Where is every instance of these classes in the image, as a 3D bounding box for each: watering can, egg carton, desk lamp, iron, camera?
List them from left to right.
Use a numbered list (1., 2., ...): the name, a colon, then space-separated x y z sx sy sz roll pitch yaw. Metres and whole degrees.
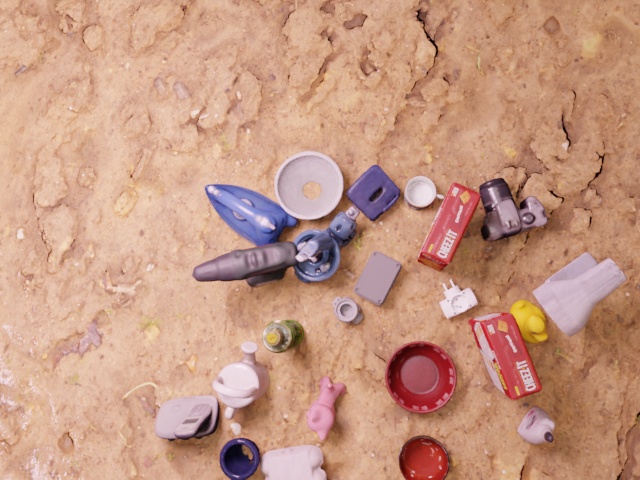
1. watering can: -0.182 0.318 1.292 0.101 0.194 0.173 -5 83 6
2. iron: -0.190 -0.076 1.366 0.258 0.141 0.119 31 87 9
3. egg carton: -0.062 0.532 1.316 0.150 0.069 0.107 -12 82 5
4. camera: 0.434 -0.078 1.320 0.143 0.101 0.137 -18 82 4
5. desk lamp: 0.552 0.108 1.228 0.203 0.213 0.118 -38 81 1

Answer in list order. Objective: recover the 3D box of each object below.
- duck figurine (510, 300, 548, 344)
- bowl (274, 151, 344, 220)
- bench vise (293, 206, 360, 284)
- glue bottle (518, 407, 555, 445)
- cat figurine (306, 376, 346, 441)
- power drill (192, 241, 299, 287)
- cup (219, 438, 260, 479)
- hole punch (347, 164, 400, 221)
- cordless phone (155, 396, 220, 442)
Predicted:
1. duck figurine: 0.476 0.185 1.291 0.077 0.086 0.104 -28 81 2
2. bowl: -0.023 -0.126 1.388 0.167 0.075 0.167 -1 83 6
3. bench vise: 0.001 0.000 1.297 0.121 0.220 0.207 23 86 9
4. glue bottle: 0.470 0.405 1.222 0.037 0.173 0.078 31 87 9
5. cat figurine: 0.009 0.382 1.302 0.067 0.118 0.128 18 85 8
6. power drill: -0.155 0.061 1.312 0.229 0.208 0.075 -15 82 4
7. cup: -0.176 0.509 1.318 0.091 0.095 0.118 2 83 7
8. hole punch: 0.130 -0.112 1.362 0.101 0.091 0.109 44 89 9
9. cordless phone: -0.315 0.414 1.299 0.147 0.185 0.094 -10 82 5
